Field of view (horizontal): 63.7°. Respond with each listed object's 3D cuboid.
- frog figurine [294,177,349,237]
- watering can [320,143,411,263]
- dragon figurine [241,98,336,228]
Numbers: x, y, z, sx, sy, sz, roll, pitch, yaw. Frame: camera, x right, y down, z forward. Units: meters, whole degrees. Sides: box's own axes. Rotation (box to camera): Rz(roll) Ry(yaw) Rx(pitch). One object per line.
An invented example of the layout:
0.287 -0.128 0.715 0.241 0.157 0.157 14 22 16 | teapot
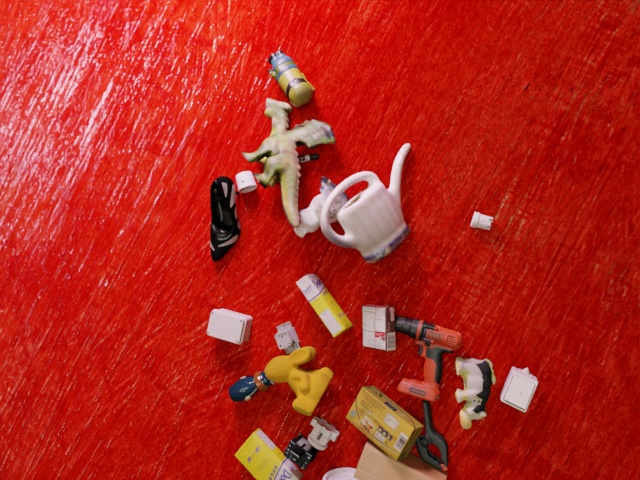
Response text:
0.004 -0.069 1.377 0.122 0.161 0.136 31 -14 -11 | frog figurine
0.159 -0.086 1.332 0.351 0.223 0.103 -38 11 -20 | watering can
-0.068 -0.239 1.407 0.242 0.417 0.120 -37 -30 5 | dragon figurine
